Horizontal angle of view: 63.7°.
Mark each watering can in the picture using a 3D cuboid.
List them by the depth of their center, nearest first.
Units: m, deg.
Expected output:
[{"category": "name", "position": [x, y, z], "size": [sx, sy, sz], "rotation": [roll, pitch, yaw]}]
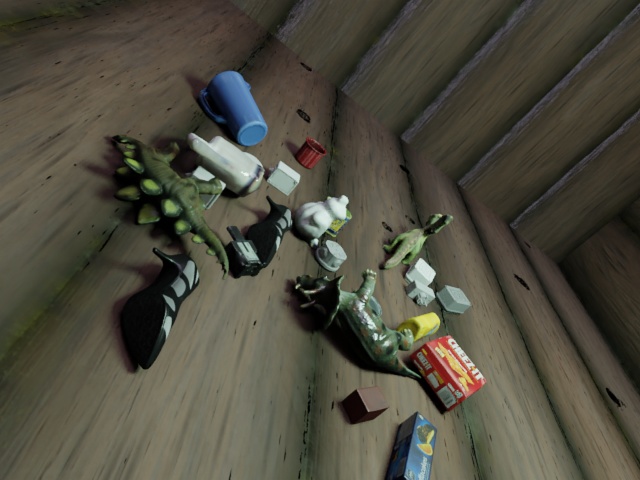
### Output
[{"category": "watering can", "position": [-0.245, -0.195, 1.311], "size": [0.223, 0.104, 0.350], "rotation": [35, 3, -16]}]

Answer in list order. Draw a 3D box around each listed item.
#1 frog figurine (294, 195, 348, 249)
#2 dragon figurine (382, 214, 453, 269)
[{"category": "frog figurine", "position": [0.004, -0.074, 1.469], "size": [0.122, 0.157, 0.140], "rotation": [39, 25, -7]}, {"category": "dragon figurine", "position": [0.351, -0.017, 1.790], "size": [0.122, 0.240, 0.415], "rotation": [49, 23, 2]}]
